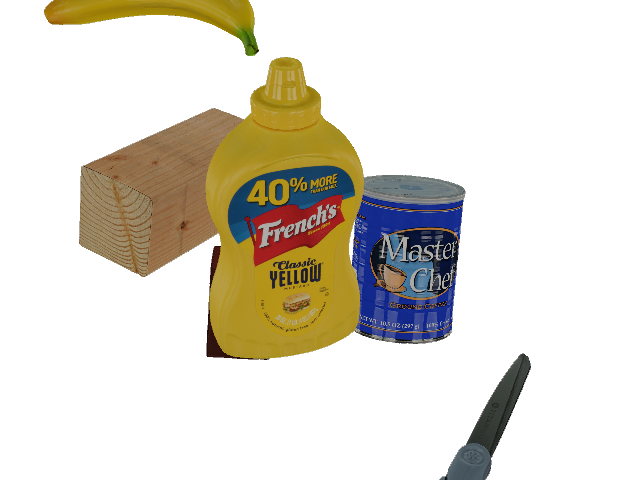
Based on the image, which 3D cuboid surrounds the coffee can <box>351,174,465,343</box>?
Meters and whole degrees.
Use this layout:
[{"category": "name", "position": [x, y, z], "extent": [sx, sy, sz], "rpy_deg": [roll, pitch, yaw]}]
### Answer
[{"category": "coffee can", "position": [0.081, 0.016, 1.019], "extent": [0.103, 0.140, 0.103], "rpy_deg": [3, 14, -1]}]

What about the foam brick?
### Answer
[{"category": "foam brick", "position": [-0.064, 0.050, 0.862], "extent": [0.053, 0.078, 0.051], "rpy_deg": [3, 17, -3]}]

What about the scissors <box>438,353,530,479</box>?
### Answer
[{"category": "scissors", "position": [0.092, 0.131, 0.561], "extent": [0.096, 0.016, 0.201], "rpy_deg": [27, 44, 33]}]

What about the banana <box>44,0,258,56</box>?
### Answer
[{"category": "banana", "position": [-0.137, -0.201, 0.909], "extent": [0.198, 0.069, 0.037], "rpy_deg": [10, -42, 16]}]

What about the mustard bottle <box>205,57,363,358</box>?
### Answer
[{"category": "mustard bottle", "position": [-0.021, -0.020, 0.654], "extent": [0.096, 0.192, 0.058], "rpy_deg": [-8, 33, -14]}]

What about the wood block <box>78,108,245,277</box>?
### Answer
[{"category": "wood block", "position": [-0.142, -0.055, 1.094], "extent": [0.090, 0.091, 0.205], "rpy_deg": [24, 33, 24]}]
